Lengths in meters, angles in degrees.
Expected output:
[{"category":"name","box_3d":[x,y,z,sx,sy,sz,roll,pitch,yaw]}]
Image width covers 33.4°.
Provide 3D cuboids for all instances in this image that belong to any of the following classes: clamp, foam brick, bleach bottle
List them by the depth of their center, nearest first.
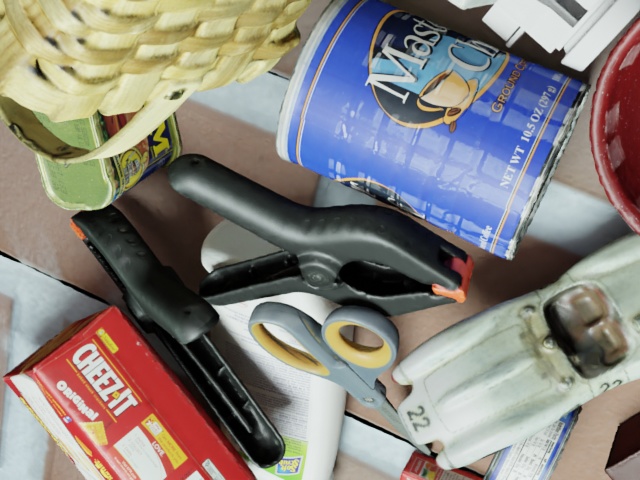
[{"category":"clamp","box_3d":[-0.004,0.001,0.588,0.172,0.039,0.120,2,146,18]},{"category":"foam brick","box_3d":[0.219,0.141,0.642,0.078,0.051,0.053,46,124,-2]},{"category":"clamp","box_3d":[-0.096,0.046,0.670,0.210,0.036,0.164,41,160,43]},{"category":"bleach bottle","box_3d":[-0.033,0.110,0.740,0.103,0.068,0.251,17,123,18]}]

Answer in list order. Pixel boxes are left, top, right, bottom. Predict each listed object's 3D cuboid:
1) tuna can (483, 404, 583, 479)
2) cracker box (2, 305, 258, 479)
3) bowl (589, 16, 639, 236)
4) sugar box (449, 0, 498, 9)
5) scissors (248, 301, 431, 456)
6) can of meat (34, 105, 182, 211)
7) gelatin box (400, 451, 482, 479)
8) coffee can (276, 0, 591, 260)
[{"category":"tuna can","box_3d":[0.129,0.127,0.657,0.034,0.086,0.086,26,123,13]},{"category":"cracker box","box_3d":[-0.134,0.134,0.735,0.164,0.072,0.214,53,159,-6]},{"category":"bowl","box_3d":[0.221,-0.062,0.535,0.162,0.055,0.162,11,119,20]},{"category":"sugar box","box_3d":[0.036,-0.200,0.529,0.176,0.048,0.093,41,127,21]},{"category":"scissors","box_3d":[0.041,0.088,0.658,0.096,0.016,0.201,-17,137,41]},{"category":"can of meat","box_3d":[-0.140,-0.079,0.679,0.058,0.083,0.102,1,115,24]},{"category":"gelatin box","box_3d":[0.086,0.201,0.748,0.073,0.030,0.089,20,121,15]},{"category":"coffee can","box_3d":[0.061,-0.064,0.581,0.140,0.102,0.103,25,123,12]}]
